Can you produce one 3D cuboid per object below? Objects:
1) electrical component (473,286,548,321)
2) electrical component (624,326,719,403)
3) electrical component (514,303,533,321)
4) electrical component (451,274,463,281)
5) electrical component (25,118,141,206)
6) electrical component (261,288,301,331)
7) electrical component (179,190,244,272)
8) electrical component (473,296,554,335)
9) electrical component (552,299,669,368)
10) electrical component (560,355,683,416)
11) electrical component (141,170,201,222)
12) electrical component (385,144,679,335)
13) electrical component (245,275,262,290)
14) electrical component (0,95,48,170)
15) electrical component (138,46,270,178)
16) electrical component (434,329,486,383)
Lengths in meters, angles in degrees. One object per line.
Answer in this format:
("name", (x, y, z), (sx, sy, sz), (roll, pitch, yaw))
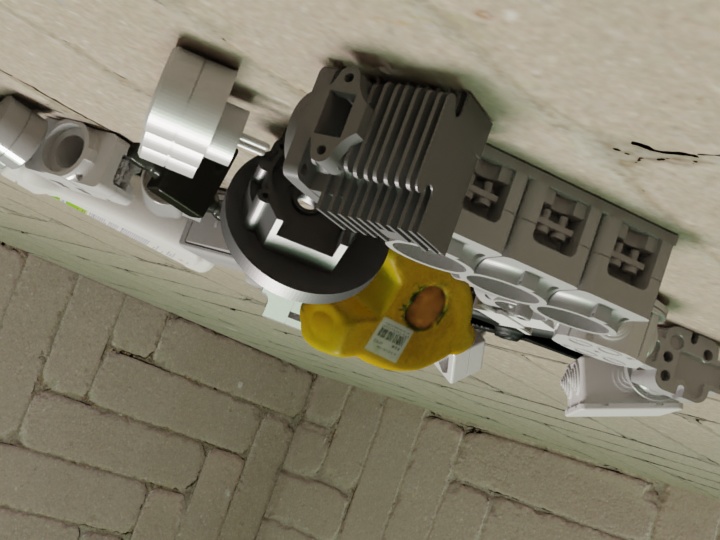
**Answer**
("electrical component", (0.111, 0.003, 0.778), (0.079, 0.044, 0.077), (26, 169, -36))
("electrical component", (0.254, 0.079, 0.883), (0.078, 0.058, 0.057), (22, 168, -11))
("electrical component", (0.117, 0.004, 0.712), (0.035, 0.061, 0.035), (20, 171, 3))
("electrical component", (0.066, -0.022, 0.727), (0.055, 0.048, 0.066), (33, 167, -25))
("electrical component", (-0.243, -0.097, 0.944), (0.089, 0.050, 0.056), (16, 170, 28))
("electrical component", (-0.060, 0.008, 1.040), (0.056, 0.050, 0.089), (21, 130, -6))
("electrical component", (-0.121, -0.038, 0.997), (0.096, 0.061, 0.061), (14, 170, 34))
("electrical component", (0.133, 0.023, 0.863), (0.064, 0.042, 0.081), (8, 166, 41))
("electrical component", (0.185, 0.038, 0.804), (0.080, 0.051, 0.080), (20, 171, 3))
("electrical component", (0.233, 0.103, 0.960), (0.100, 0.048, 0.099), (-1, 169, 2))
("electrical component", (-0.153, -0.067, 0.947), (0.079, 0.044, 0.077), (21, 171, -8))
("electrical component", (0.094, -0.017, 0.637), (0.150, 0.061, 0.089), (23, 171, -17))
("electrical component", (-0.083, 0.002, 1.168), (0.057, 0.058, 0.078), (17, 171, 38))
("electrical component", (-0.334, -0.129, 0.945), (0.074, 0.052, 0.138), (37, 163, -31))
("electrical component", (-0.091, -0.087, 0.658), (0.074, 0.052, 0.138), (22, 171, -11))
("electrical component", (0.101, 0.058, 1.080), (0.083, 0.076, 0.047), (50, 153, 36))
